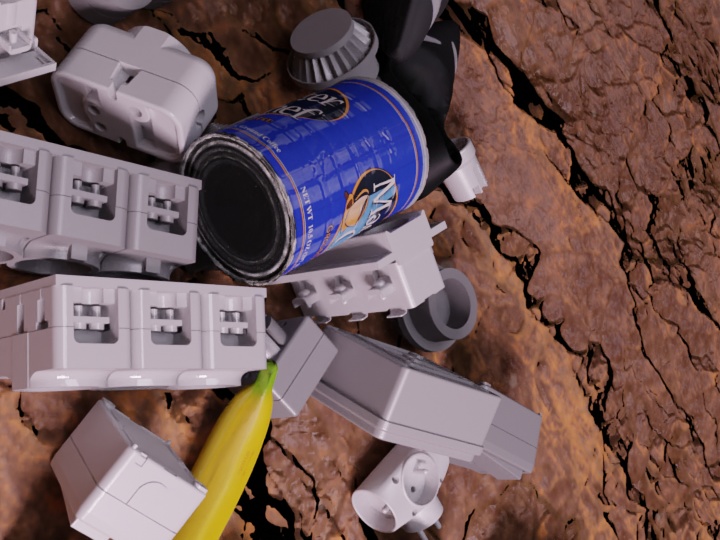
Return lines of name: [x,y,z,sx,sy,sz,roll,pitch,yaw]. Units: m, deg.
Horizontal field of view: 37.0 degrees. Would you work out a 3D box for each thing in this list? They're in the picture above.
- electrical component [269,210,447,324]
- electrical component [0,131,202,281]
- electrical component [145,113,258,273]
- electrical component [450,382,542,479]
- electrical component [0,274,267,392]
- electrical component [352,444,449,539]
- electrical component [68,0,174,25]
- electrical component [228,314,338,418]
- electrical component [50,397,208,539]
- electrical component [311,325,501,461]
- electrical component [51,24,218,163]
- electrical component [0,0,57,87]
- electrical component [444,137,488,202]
electrical component: [0.000,0.000,0.800,0.079,0.121,0.063,-31,106,-42]
electrical component: [-0.185,-0.032,0.655,0.150,0.089,0.061,12,74,-41]
electrical component: [-0.098,-0.053,0.769,0.100,0.048,0.099,-33,104,-42]
electrical component: [0.108,0.142,0.915,0.096,0.062,0.061,31,62,-35]
electrical component: [-0.144,0.044,0.679,0.150,0.089,0.061,5,79,-43]
electrical component: [0.041,0.181,0.857,0.077,0.044,0.079,-42,110,-39]
electrical component: [-0.132,-0.218,0.751,0.138,0.074,0.052,-34,105,-42]
electrical component: [-0.067,0.058,0.777,0.076,0.047,0.065,50,52,-24]
electrical component: [-0.149,0.128,0.666,0.062,0.096,0.061,41,84,-30]
electrical component: [0.030,0.092,0.815,0.109,0.109,0.056,21,92,-39]
electrical component: [-0.145,-0.120,0.708,0.095,0.053,0.059,21,59,10]
electrical component: [-0.250,-0.135,0.624,0.079,0.063,0.121,40,44,21]
electrical component: [0.089,-0.089,0.959,0.040,0.040,0.046,-51,122,-37]
